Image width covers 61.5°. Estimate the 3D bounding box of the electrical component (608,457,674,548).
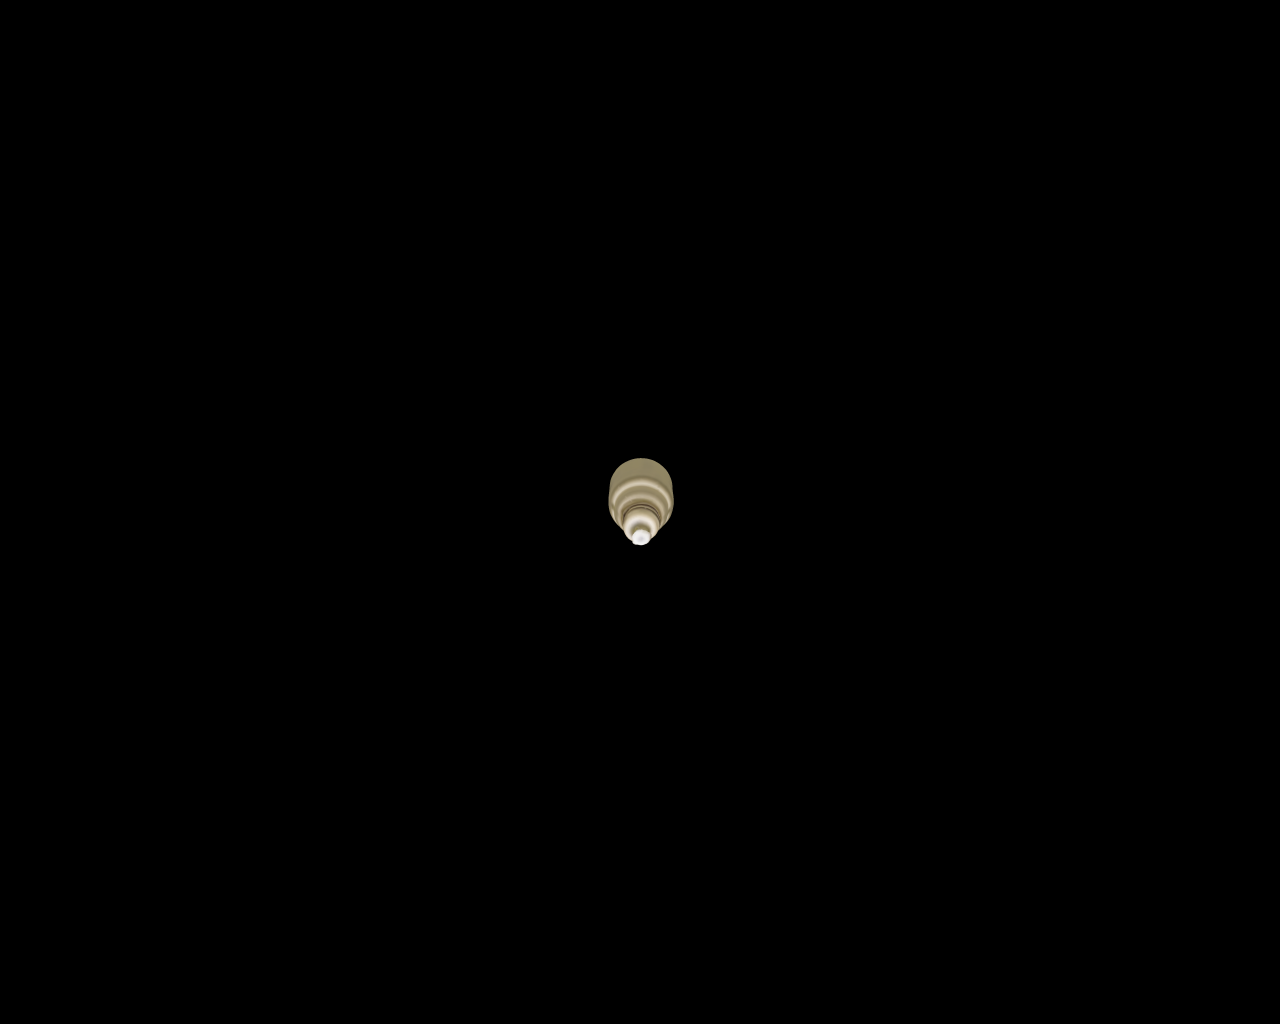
[{"bbox_3d":[0.001,-0.003,0.650,0.040,0.040,0.078,0,27,0],"label":"electrical component"}]
